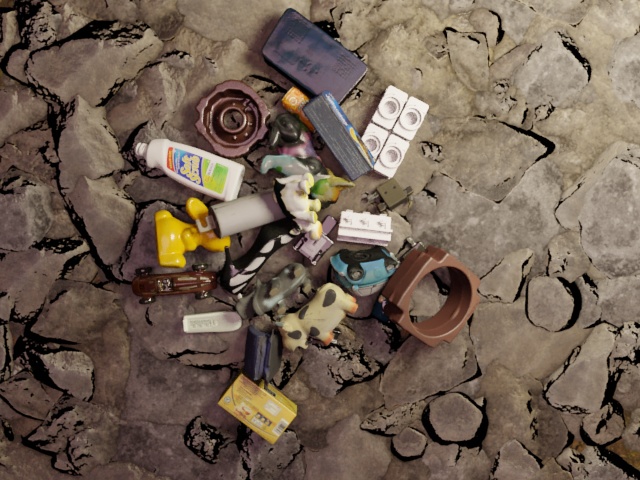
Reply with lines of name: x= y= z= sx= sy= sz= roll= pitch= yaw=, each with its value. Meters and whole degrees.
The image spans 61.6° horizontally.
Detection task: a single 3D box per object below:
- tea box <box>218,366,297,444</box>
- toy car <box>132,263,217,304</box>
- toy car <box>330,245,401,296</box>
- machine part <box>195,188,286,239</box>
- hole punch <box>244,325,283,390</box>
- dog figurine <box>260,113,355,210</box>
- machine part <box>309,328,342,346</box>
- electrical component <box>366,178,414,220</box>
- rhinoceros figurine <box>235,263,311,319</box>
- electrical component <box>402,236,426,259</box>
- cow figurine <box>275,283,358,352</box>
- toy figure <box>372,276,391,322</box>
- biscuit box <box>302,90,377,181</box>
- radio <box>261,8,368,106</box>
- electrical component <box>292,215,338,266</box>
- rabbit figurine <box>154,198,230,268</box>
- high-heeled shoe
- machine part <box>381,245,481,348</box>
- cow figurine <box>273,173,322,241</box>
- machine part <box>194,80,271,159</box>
tea box: x=-0.150 y=0.398 z=1.301 sx=0.169 sy=0.068 sz=0.098 roll=40 pitch=92 yaw=-2
toy car: x=-0.350 y=0.104 z=1.286 sx=0.202 sy=0.053 sz=0.089 roll=-3 pitch=91 yaw=1
toy car: x=0.105 y=0.078 z=1.273 sx=0.162 sy=0.109 sz=0.102 roll=-8 pitch=117 yaw=-14
machine part: x=-0.164 y=-0.063 z=1.233 sx=0.243 sy=0.079 sz=0.079 roll=-20 pitch=95 yaw=-24
hole punch: x=-0.142 y=0.265 z=1.273 sx=0.092 sy=0.116 sz=0.142 roll=10 pitch=94 yaw=7
dog figurine: x=-0.020 y=-0.178 z=1.245 sx=0.219 sy=0.108 sz=0.191 roll=17 pitch=91 yaw=-6
machine part: x=0.020 y=0.185 z=1.304 sx=0.084 sy=0.039 sz=0.138 roll=11 pitch=96 yaw=7
electrical component: x=0.173 y=-0.099 z=1.283 sx=0.102 sy=0.045 sz=0.078 roll=-37 pitch=66 yaw=-1
rhinoceros figurine: x=-0.113 y=0.119 z=1.263 sx=0.190 sy=0.112 sz=0.073 roll=-35 pitch=123 yaw=-11
electrical component: x=0.231 y=0.038 z=1.303 sx=0.063 sy=0.021 sz=0.094 roll=-40 pitch=94 yaw=3
cow figurine: x=-0.018 y=0.181 z=1.247 sx=0.127 sy=0.085 sz=0.195 roll=39 pitch=101 yaw=-4
toy figure: x=0.180 y=0.122 z=1.289 sx=0.058 sy=0.064 sz=0.154 roll=32 pitch=92 yaw=21
biscuit box: x=0.045 y=-0.234 z=1.202 sx=0.063 sy=0.059 sz=0.202 roll=-31 pitch=100 yaw=25
radio: x=-0.015 y=-0.410 z=1.243 sx=0.229 sy=0.073 sz=0.131 roll=36 pitch=94 yaw=-2
electrical component: x=-0.003 y=-0.004 z=1.285 sx=0.075 sy=0.048 sz=0.119 roll=42 pitch=94 yaw=-4
rabbit figurine: x=-0.299 y=-0.014 z=1.262 sx=0.173 sy=0.122 sz=0.162 roll=-1 pitch=85 yaw=-15
high-heeled shoe: x=-0.125 y=0.040 z=1.284 sx=0.249 sy=0.086 sz=0.145 roll=-20 pitch=126 yaw=-15
machine part: x=0.258 y=0.129 z=1.247 sx=0.201 sy=0.087 sz=0.201 roll=36 pitch=88 yaw=-27
cow figurine: x=-0.050 y=-0.067 z=1.203 sx=0.098 sy=0.068 sz=0.167 roll=-3 pitch=125 yaw=16
machine part: x=-0.202 y=-0.280 z=1.257 sx=0.179 sy=0.056 sz=0.179 roll=0 pitch=93 yaw=-1
